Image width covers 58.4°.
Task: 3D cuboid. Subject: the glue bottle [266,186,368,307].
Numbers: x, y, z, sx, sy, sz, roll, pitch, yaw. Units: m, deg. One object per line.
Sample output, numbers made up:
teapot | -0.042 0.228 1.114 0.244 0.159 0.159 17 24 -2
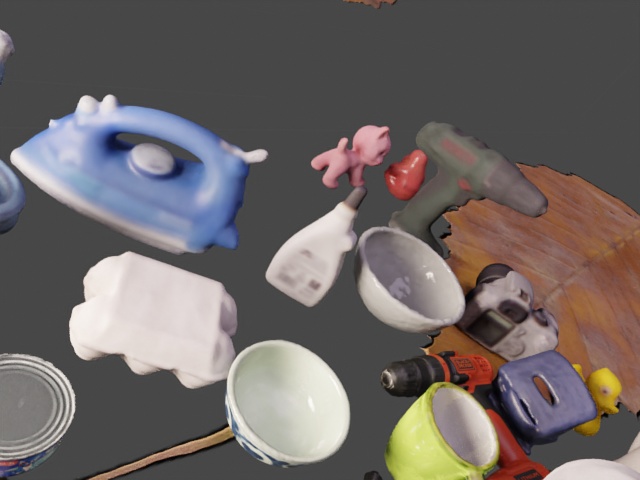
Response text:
glue bottle | 0.006 0.002 0.665 0.078 0.173 0.037 33 34 -5

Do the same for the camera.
camera | 0.288 0.097 0.866 0.143 0.100 0.137 34 34 -4

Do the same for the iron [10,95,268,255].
iron | -0.190 -0.088 0.628 0.259 0.141 0.118 21 37 -21

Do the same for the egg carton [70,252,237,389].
egg carton | -0.149 0.076 0.533 0.151 0.069 0.107 21 37 -22

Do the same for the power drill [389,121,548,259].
power drill | 0.210 -0.063 0.891 0.076 0.208 0.229 -9 54 -46

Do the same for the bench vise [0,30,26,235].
bench vise | -0.295 -0.046 0.414 0.121 0.219 0.207 31 34 -8

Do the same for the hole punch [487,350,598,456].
hole punch | 0.285 0.206 0.742 0.101 0.091 0.108 6 44 -37

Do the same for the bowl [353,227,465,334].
bowl | 0.107 0.065 0.767 0.168 0.074 0.167 24 36 -18

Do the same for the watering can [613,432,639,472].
watering can | 0.446 0.280 0.707 0.101 0.194 0.172 10 42 -33

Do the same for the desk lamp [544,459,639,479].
desk lamp | 0.163 0.276 0.444 0.204 0.213 0.117 -6 52 -45

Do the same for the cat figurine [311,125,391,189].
cat figurine | 0.065 -0.148 0.944 0.128 0.117 0.067 -10 55 -47

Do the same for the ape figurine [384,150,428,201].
ape figurine | 0.160 -0.122 1.020 0.078 0.092 0.076 24 36 -18

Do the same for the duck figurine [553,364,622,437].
duck figurine | 0.391 0.218 0.827 0.078 0.086 0.104 22 37 -21
